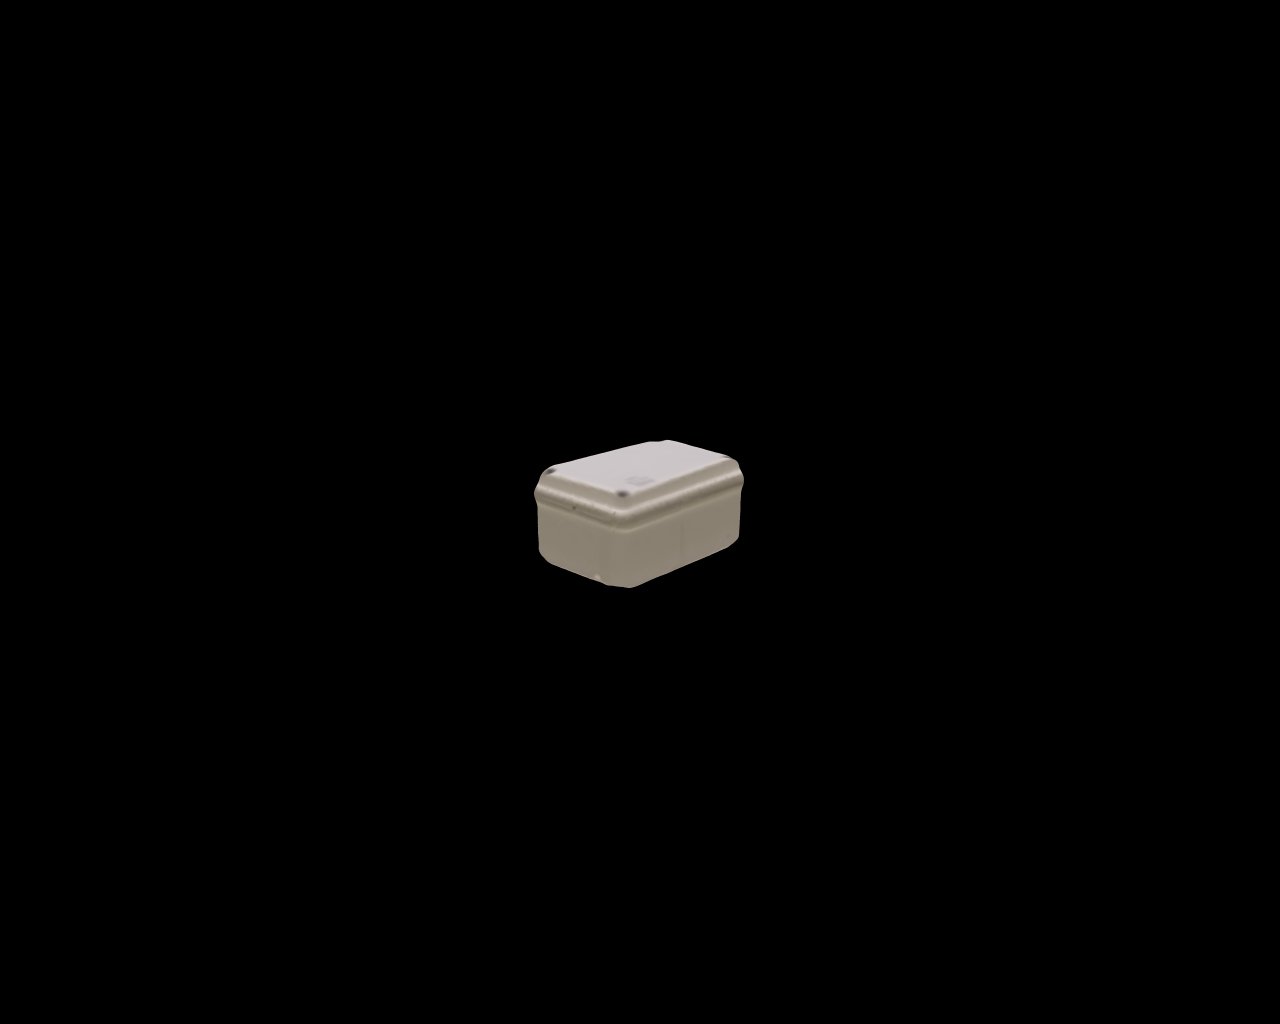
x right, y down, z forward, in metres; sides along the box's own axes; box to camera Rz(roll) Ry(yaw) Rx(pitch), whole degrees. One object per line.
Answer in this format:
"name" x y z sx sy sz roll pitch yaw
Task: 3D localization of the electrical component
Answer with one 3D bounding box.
"electrical component" 0.001 -0.003 0.650 0.078 0.057 0.113 18 26 41
